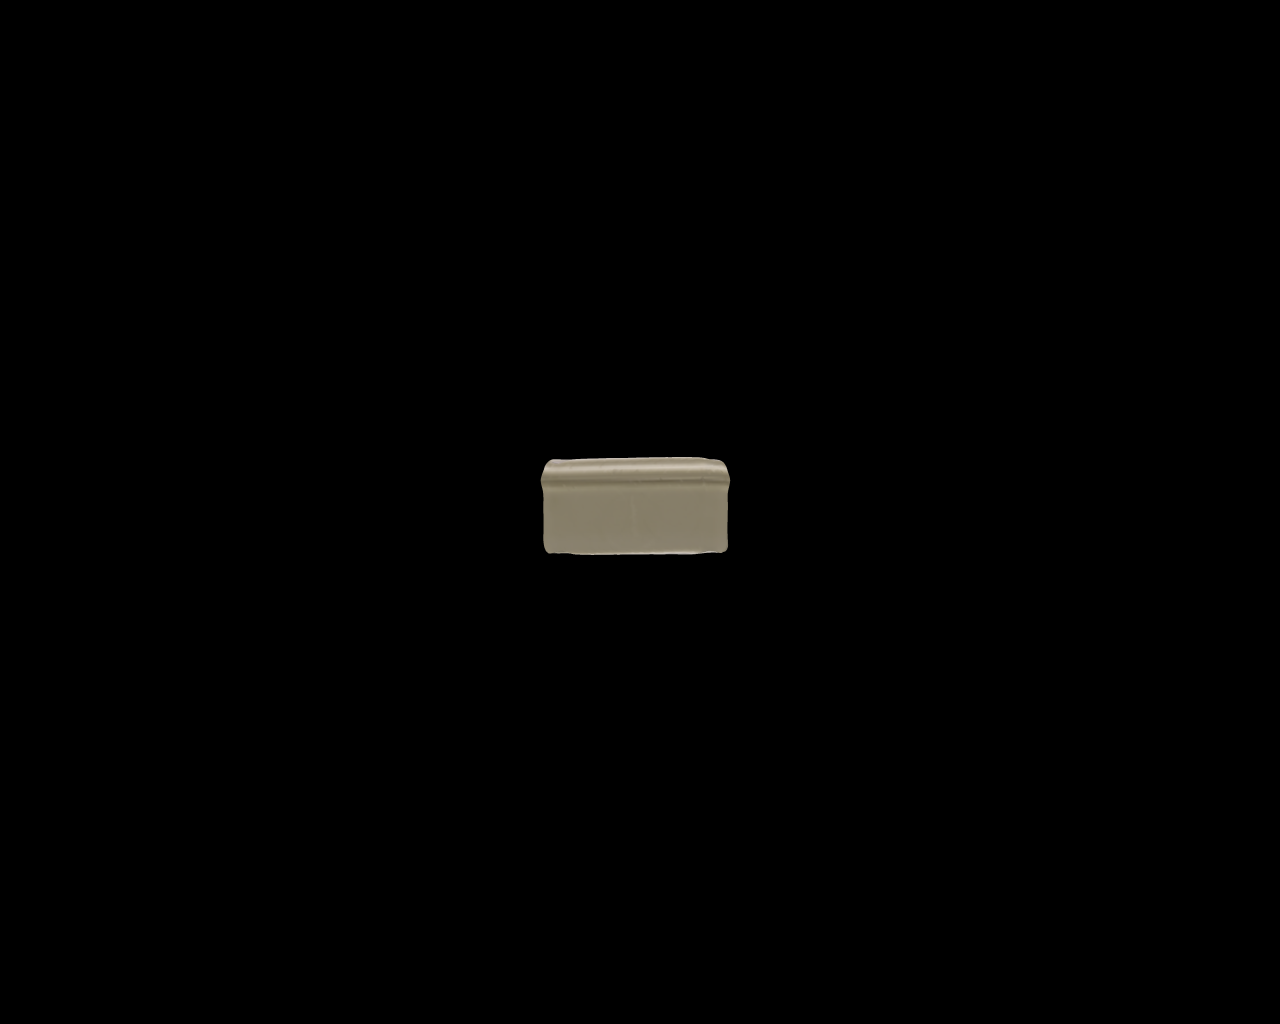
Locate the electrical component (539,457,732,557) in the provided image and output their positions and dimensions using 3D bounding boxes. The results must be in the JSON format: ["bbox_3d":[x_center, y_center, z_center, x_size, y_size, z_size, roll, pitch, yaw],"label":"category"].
[{"bbox_3d":[0.001,-0.003,0.650,0.109,0.056,0.109,0,0,4],"label":"electrical component"}]
